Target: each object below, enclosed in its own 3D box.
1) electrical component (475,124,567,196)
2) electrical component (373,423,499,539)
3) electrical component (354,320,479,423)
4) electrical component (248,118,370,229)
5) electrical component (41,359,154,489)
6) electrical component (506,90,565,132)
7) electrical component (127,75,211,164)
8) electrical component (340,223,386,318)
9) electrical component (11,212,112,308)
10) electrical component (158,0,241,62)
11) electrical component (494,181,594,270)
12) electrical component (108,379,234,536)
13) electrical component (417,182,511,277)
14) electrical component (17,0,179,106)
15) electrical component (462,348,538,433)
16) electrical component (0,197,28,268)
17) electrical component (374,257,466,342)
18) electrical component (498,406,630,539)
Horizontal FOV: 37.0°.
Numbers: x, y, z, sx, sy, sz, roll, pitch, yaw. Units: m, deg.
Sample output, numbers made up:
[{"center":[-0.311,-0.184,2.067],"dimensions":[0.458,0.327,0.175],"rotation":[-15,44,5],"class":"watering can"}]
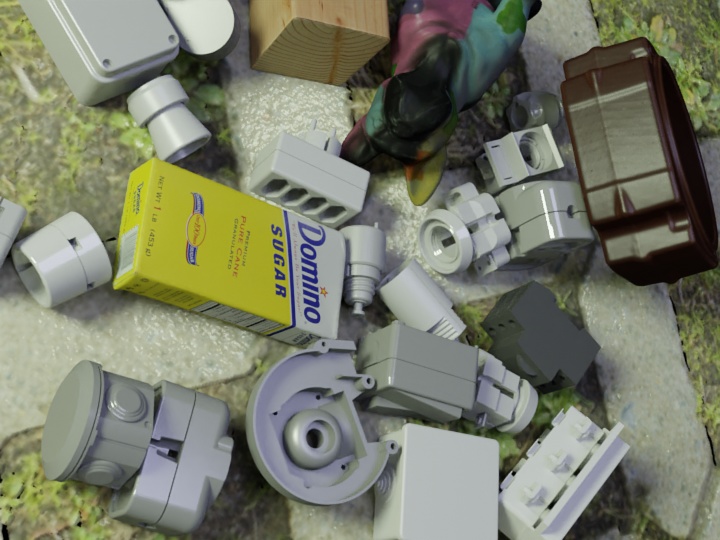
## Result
[{"center":[0.142,-0.098,0.975],"dimensions":[0.081,0.064,0.042],"rotation":[-16,83,-33],"class":"electrical component"},{"center":[0.059,0.173,0.841],"dimensions":[0.100,0.048,0.099],"rotation":[15,67,-26],"class":"electrical component"},{"center":[0.049,0.087,0.857],"dimensions":[0.096,0.062,0.061],"rotation":[19,65,-24],"class":"electrical component"},{"center":[-0.037,-0.088,0.876],"dimensions":[0.083,0.047,0.075],"rotation":[24,63,-22],"class":"electrical component"},{"center":[-0.174,0.103,0.710],"dimensions":[0.051,0.080,0.080],"rotation":[21,64,-29],"class":"electrical component"},{"center":[0.174,-0.150,1.024],"dimensions":[0.062,0.043,0.043],"rotation":[-14,81,-35],"class":"electrical component"},{"center":[-0.147,-0.115,0.822],"dimensions":[0.045,0.045,0.055],"rotation":[-32,90,-34],"class":"electrical component"},{"center":[0.000,0.000,0.871],"dimensions":[0.040,0.040,0.078],"rotation":[14,67,-26],"class":"electrical component"},{"center":[-0.207,-0.006,0.743],"dimensions":[0.047,0.055,0.055],"rotation":[-32,91,-31],"class":"electrical component"},{"center":[-0.146,-0.230,0.836],"dimensions":[0.052,0.074,0.138],"rotation":[-31,91,3],"class":"electrical component"},{"center":[0.154,-0.041,0.943],"dimensions":[0.054,0.095,0.059],"rotation":[-1,74,-31],"class":"electrical component"},{"center":[-0.127,0.131,0.742],"dimensions":[0.059,0.054,0.095],"rotation":[23,63,-22],"class":"electrical component"},{"center":[0.087,-0.030,0.923],"dimensions":[0.057,0.058,0.078],"rotation":[-24,87,-37],"class":"electrical component"},{"center":[-0.198,-0.192,0.811],"dimensions":[0.078,0.057,0.113],"rotation":[-31,90,-34],"class":"electrical component"},{"center":[0.114,0.106,0.898],"dimensions":[0.055,0.048,0.066],"rotation":[29,57,-17],"class":"electrical component"},{"center":[-0.278,-0.028,0.711],"dimensions":[0.089,0.050,0.055],"rotation":[28,61,-20],"class":"electrical component"},{"center":[0.054,0.034,0.889],"dimensions":[0.081,0.043,0.043],"rotation":[49,56,-7],"class":"electrical component"},{"center":[0.161,0.174,0.891],"dimensions":[0.063,0.078,0.121],"rotation":[39,55,13],"class":"electrical component"}]
